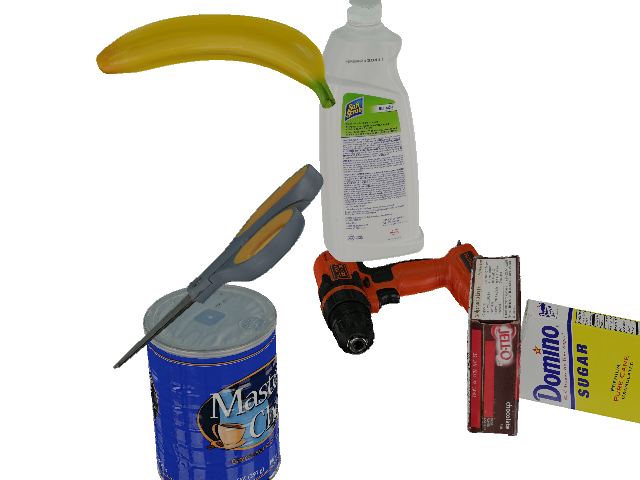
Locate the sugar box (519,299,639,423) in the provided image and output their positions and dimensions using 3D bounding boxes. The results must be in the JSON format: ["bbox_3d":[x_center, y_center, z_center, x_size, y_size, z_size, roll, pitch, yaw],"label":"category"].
[{"bbox_3d":[0.276,0.120,1.021,0.176,0.093,0.048,9,22,10],"label":"sugar box"}]

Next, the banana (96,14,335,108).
[{"bbox_3d":[-0.081,-0.156,0.874,0.198,0.069,0.037,8,-35,3],"label":"banana"}]

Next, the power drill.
[{"bbox_3d":[0.091,0.059,1.163,0.187,0.057,0.184,-4,28,-7],"label":"power drill"}]

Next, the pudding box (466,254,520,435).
[{"bbox_3d":[0.125,0.072,0.767,0.039,0.090,0.113,1,23,7],"label":"pudding box"}]

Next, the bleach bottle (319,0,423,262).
[{"bbox_3d":[0.050,-0.105,1.011,0.102,0.251,0.068,-8,30,-13],"label":"bleach bottle"}]

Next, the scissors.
[{"bbox_3d":[-0.070,0.031,0.679,0.016,0.202,0.096,41,11,-16],"label":"scissors"}]

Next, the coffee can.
[{"bbox_3d":[-0.084,0.120,0.851,0.103,0.140,0.103,-1,26,0],"label":"coffee can"}]
